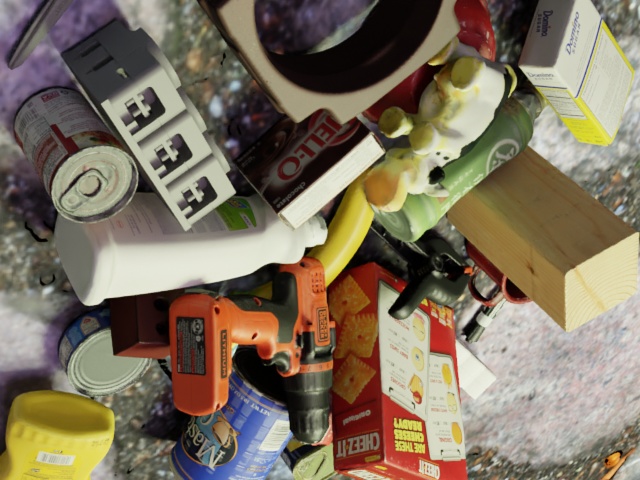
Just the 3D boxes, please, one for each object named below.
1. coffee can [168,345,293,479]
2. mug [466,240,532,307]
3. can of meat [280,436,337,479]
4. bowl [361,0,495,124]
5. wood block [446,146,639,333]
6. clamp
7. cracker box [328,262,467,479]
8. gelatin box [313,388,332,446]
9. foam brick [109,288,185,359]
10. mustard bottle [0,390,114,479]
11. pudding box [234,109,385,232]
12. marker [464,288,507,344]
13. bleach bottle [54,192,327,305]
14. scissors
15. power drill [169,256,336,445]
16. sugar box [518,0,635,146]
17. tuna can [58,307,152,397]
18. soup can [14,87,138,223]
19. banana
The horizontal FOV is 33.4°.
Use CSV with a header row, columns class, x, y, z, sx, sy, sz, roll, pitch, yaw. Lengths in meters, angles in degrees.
class,x,y,z,sx,sy,sz,roll,pitch,yaw
coffee can,-0.083,0.196,1.121,0.102,0.103,0.140,15,113,-42
mug,0.212,0.022,1.204,0.093,0.082,0.117,24,108,-44
can of meat,-0.004,0.219,1.208,0.102,0.084,0.057,-29,136,-13
bowl,0.109,-0.165,1.005,0.161,0.055,0.162,-19,132,-23
wood block,0.220,-0.014,1.092,0.090,0.206,0.091,-28,136,-14
clamp,0.111,0.039,1.134,0.039,0.120,0.171,-20,153,38
cracker box,0.080,0.152,1.129,0.072,0.213,0.164,-19,148,32
gelatin box,-0.005,0.168,1.163,0.030,0.089,0.073,11,116,-41
foam brick,-0.157,0.065,0.973,0.052,0.078,0.051,6,158,-38
mustard bottle,-0.268,0.228,1.034,0.096,0.058,0.192,11,128,-20
pudding box,-0.010,-0.075,0.965,0.113,0.090,0.039,-43,137,2
marker,0.214,0.076,1.296,0.020,0.020,0.121,19,111,-43
bleach bottle,-0.101,0.001,0.952,0.250,0.103,0.068,-2,130,-33
scissors,-0.158,-0.207,0.811,0.096,0.016,0.202,11,116,-40
power drill,-0.056,0.111,0.991,0.187,0.057,0.184,-4,90,-54
sugar box,0.262,-0.174,1.079,0.176,0.048,0.093,34,72,-49
tuna can,-0.204,0.106,1.014,0.086,0.034,0.086,-19,132,-22
soup can,-0.192,-0.068,0.833,0.068,0.102,0.068,-19,132,-23
banana,0.000,0.013,1.081,0.198,0.037,0.069,-45,137,3
